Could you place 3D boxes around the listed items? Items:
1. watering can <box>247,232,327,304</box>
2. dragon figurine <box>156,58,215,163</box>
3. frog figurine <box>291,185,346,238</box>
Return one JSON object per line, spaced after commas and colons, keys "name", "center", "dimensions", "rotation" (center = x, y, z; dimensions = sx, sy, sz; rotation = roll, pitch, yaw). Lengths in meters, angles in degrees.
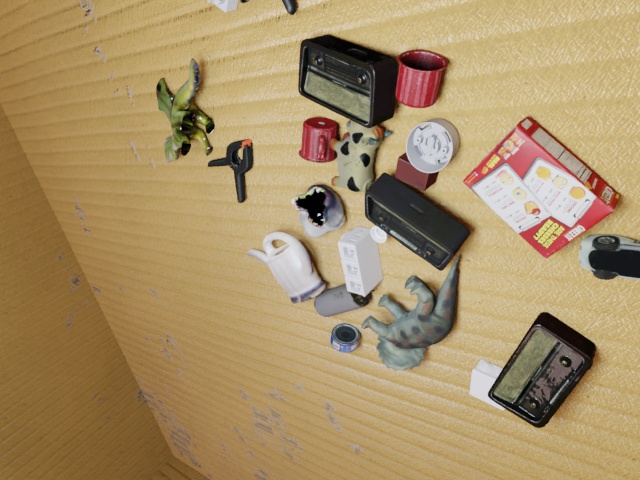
{"name": "watering can", "center": [-0.102, 0.082, 1.526], "dimensions": [0.223, 0.105, 0.344], "rotation": [58, 153, -6]}
{"name": "dragon figurine", "center": [-0.420, -0.383, 1.503], "dimensions": [0.246, 0.124, 0.400], "rotation": [40, 137, 27]}
{"name": "frog figurine", "center": [0.004, -0.067, 1.336], "dimensions": [0.138, 0.124, 0.157], "rotation": [21, 167, 21]}
